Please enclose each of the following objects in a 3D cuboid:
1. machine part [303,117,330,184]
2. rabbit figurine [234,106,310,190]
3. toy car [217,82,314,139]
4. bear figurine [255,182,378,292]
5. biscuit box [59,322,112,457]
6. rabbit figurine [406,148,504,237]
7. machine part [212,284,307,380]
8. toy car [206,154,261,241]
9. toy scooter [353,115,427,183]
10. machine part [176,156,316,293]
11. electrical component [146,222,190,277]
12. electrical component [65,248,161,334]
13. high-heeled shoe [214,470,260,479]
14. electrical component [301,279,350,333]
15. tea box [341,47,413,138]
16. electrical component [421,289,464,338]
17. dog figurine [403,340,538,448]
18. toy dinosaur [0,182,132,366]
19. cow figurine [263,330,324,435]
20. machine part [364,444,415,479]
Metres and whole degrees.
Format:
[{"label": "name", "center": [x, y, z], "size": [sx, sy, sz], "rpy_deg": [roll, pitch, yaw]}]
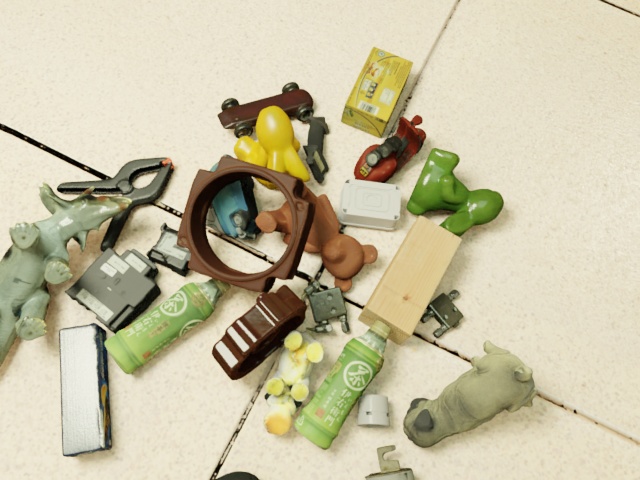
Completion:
[{"label": "machine part", "center": [-0.007, -0.185, 1.073], "size": [0.039, 0.084, 0.139], "rpy_deg": [-11, 56, 22]}, {"label": "rabbit figurine", "center": [-0.089, -0.167, 1.000], "size": [0.122, 0.173, 0.162], "rpy_deg": [-14, 66, -15]}, {"label": "toy car", "center": [-0.108, -0.262, 1.099], "size": [0.202, 0.053, 0.089], "rpy_deg": [-22, 67, -18]}, {"label": "bear figurine", "center": [0.000, -0.003, 0.971], "size": [0.120, 0.132, 0.196], "rpy_deg": [-45, 73, 11]}, {"label": "biscuit box", "center": [-0.378, 0.238, 0.867], "size": [0.063, 0.059, 0.202], "rpy_deg": [-8, 69, -10]}, {"label": "rabbit figurine", "center": [0.263, -0.077, 1.025], "size": [0.170, 0.121, 0.159], "rpy_deg": [23, 75, 6]}, {"label": "machine part", "center": [-0.098, 0.151, 0.874], "size": [0.179, 0.179, 0.056], "rpy_deg": [-40, 74, -19]}, {"label": "toy car", "center": [-0.174, -0.069, 0.998], "size": [0.103, 0.109, 0.161], "rpy_deg": [-16, 81, 12]}, {"label": "toy scooter", "center": [0.145, -0.179, 1.047], "size": [0.184, 0.135, 0.075], "rpy_deg": [-37, 78, -17]}, {"label": "machine part", "center": [-0.121, -0.025, 0.891], "size": [0.201, 0.087, 0.201], "rpy_deg": [18, 91, 7]}, {"label": "electrical component", "center": [-0.244, 0.024, 0.973], "size": [0.119, 0.047, 0.075], "rpy_deg": [20, 68, 1]}, {"label": "electrical component", "center": [-0.348, 0.081, 0.935], "size": [0.115, 0.058, 0.134], "rpy_deg": [39, 70, 7]}, {"label": "high-heeled shoe", "center": [-0.114, 0.477, 0.789], "size": [0.145, 0.086, 0.249], "rpy_deg": [9, 64, 2]}, {"label": "electrical component", "center": [0.008, 0.119, 0.953], "size": [0.078, 0.045, 0.102], "rpy_deg": [-9, 86, 0]}, {"label": "tea box", "center": [0.120, -0.312, 1.133], "size": [0.098, 0.068, 0.169], "rpy_deg": [25, 67, 4]}, {"label": "electrical component", "center": [0.232, 0.134, 0.990], "size": [0.094, 0.021, 0.063], "rpy_deg": [-36, 76, -19]}, {"label": "dog figurine", "center": [0.236, 0.263, 0.864], "size": [0.190, 0.172, 0.121], "rpy_deg": [-26, 62, -22]}, {"label": "toy dinosaur", "center": [-0.483, 0.064, 0.885], "size": [0.131, 0.192, 0.404], "rpy_deg": [35, 93, -23]}, {"label": "cow figurine", "center": [-0.051, 0.233, 0.894], "size": [0.068, 0.098, 0.167], "rpy_deg": [22, 87, -1]}, {"label": "machine part", "center": [0.123, 0.445, 0.825], "size": [0.079, 0.079, 0.243], "rpy_deg": [-8, 70, -9]}]
